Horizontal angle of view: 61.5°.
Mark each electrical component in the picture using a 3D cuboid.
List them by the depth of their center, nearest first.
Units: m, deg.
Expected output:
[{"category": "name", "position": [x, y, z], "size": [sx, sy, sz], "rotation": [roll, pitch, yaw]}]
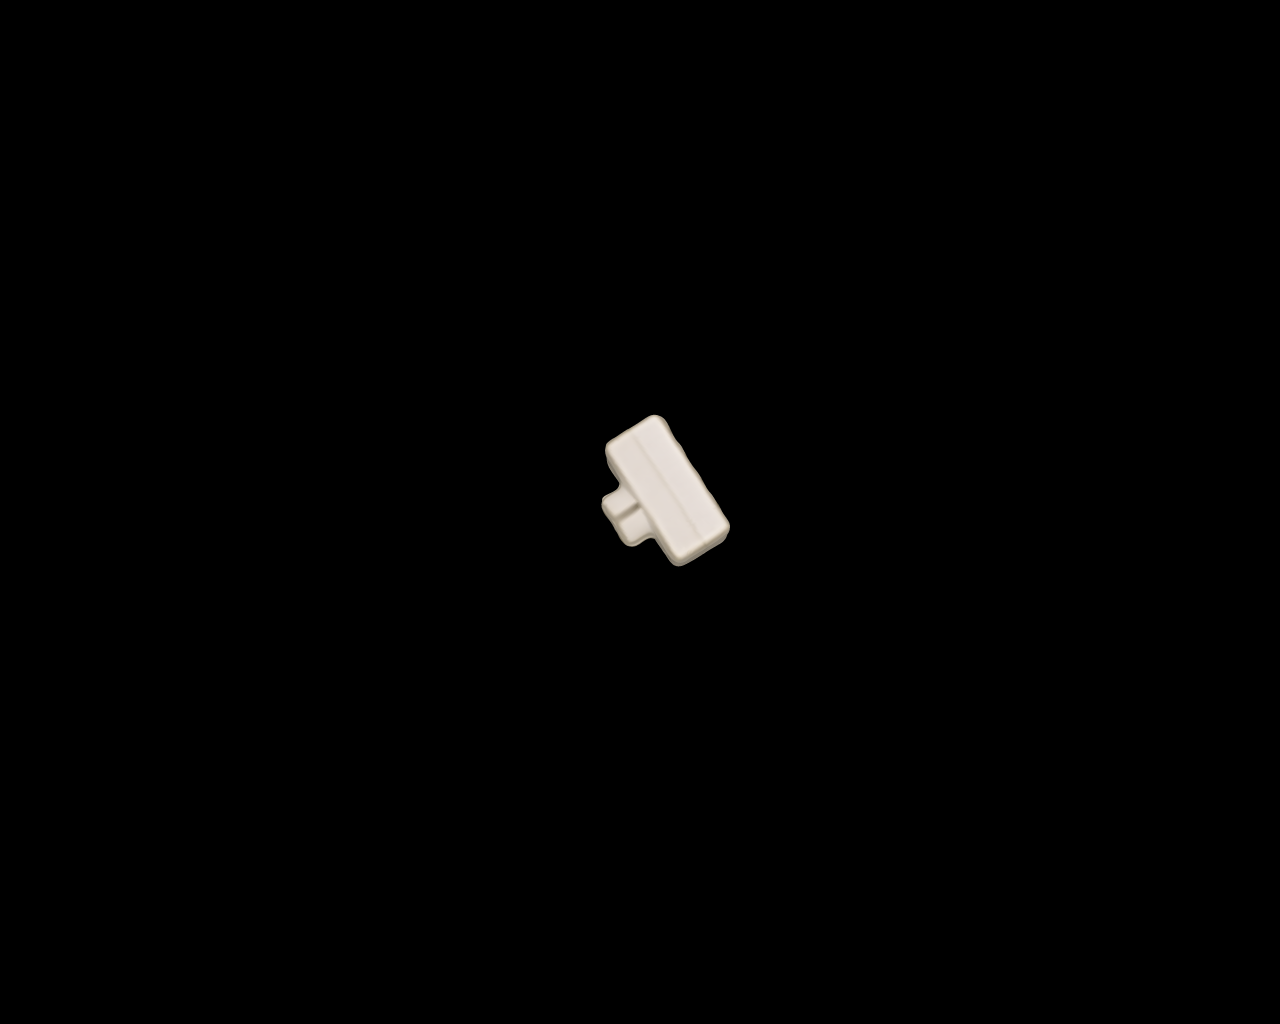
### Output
[{"category": "electrical component", "position": [0.001, -0.003, 0.650], "size": [0.076, 0.083, 0.047], "rotation": [-31, -7, -5]}]
